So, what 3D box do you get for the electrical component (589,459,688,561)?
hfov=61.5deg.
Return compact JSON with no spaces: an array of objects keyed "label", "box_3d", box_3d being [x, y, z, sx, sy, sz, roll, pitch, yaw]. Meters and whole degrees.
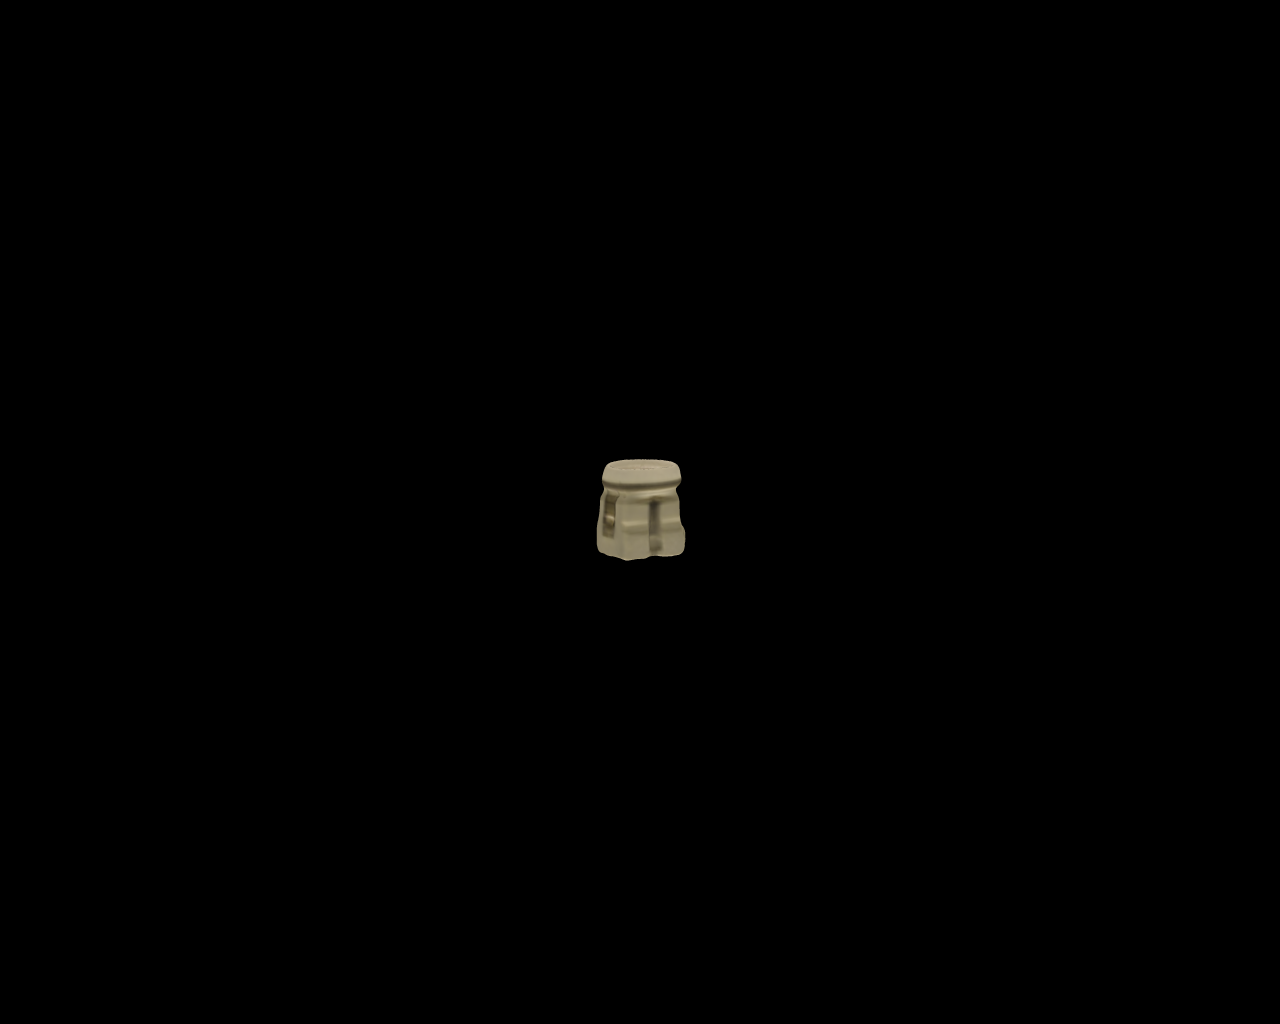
[{"label":"electrical component","box_3d":[0.001,-0.003,0.650,0.066,0.055,0.048,-6,11,-32]}]
